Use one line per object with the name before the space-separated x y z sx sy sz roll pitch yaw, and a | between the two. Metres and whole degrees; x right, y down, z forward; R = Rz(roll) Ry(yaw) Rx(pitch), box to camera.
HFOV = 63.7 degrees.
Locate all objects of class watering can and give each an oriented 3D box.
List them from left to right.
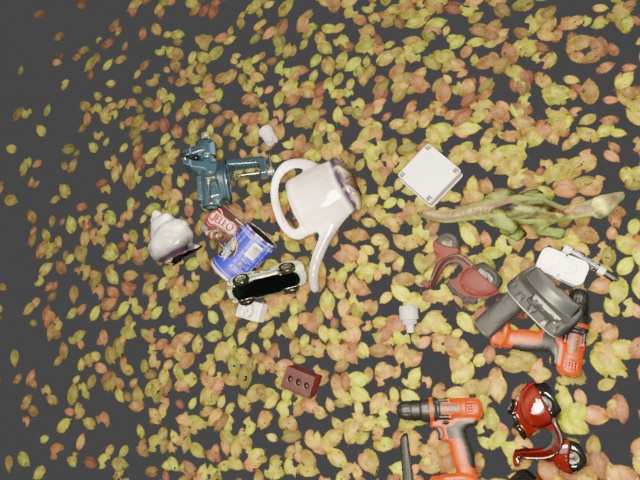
watering can | 0.004 -0.064 1.275 0.223 0.103 0.353 -26 70 11

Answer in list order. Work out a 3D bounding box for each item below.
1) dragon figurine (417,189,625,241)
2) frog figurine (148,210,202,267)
dragon figurine | 0.400 -0.065 1.076 0.410 0.242 0.123 -3 84 16
frog figurine | -0.418 -0.018 1.403 0.135 0.124 0.160 -37 81 29
